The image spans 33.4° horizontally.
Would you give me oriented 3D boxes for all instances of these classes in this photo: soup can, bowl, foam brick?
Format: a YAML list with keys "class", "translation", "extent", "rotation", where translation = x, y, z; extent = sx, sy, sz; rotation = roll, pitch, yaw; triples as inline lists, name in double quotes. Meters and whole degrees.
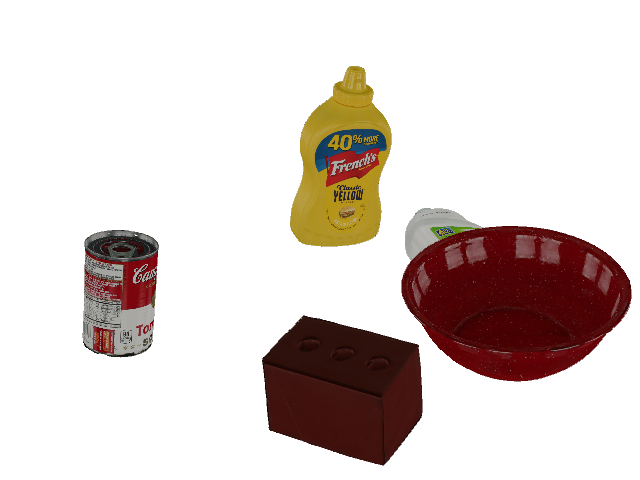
- class: "soup can"
  translation: [-0.188, 0.050, 0.999]
  extent: [0.068, 0.102, 0.068]
  rotation: [6, 21, -2]
- class: "bowl"
  translation: [0.139, 0.052, 0.773]
  extent: [0.162, 0.055, 0.162]
  rotation: [-3, 32, 2]
- class: "foam brick"
  translation: [0.013, 0.085, 0.613]
  extent: [0.078, 0.051, 0.052]
  rotation: [12, 31, 25]

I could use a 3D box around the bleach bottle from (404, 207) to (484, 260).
- class: "bleach bottle"
  translation: [0.149, 0.024, 1.007]
  extent: [0.102, 0.068, 0.251]
  rotation: [0, 21, -15]

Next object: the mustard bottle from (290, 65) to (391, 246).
- class: "mustard bottle"
  translation: [0.025, -0.089, 1.111]
  extent: [0.096, 0.192, 0.058]
  rotation: [-4, 30, -19]
